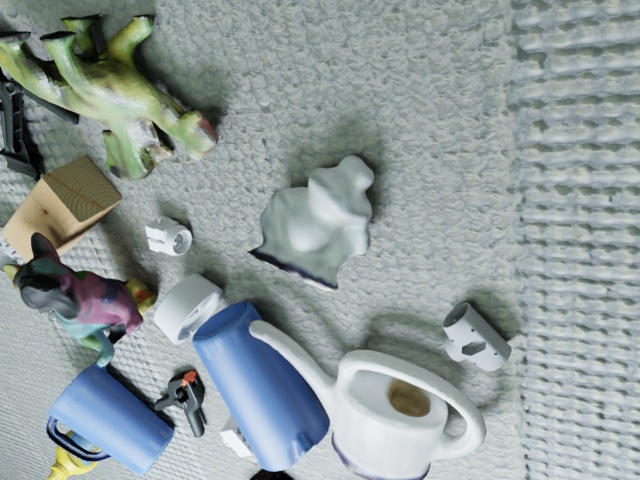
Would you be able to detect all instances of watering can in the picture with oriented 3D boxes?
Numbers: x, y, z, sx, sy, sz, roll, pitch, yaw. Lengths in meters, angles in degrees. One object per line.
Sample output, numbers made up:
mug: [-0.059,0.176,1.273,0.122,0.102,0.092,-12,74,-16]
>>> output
watering can: [0.056,0.236,0.745,0.349,0.106,0.219,17,126,18]

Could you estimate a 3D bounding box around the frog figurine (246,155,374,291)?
frog figurine: [0.002,-0.032,0.631,0.138,0.122,0.159,27,93,21]

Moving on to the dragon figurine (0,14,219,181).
dragon figurine: [-0.309,-0.175,0.697,0.411,0.125,0.237,8,131,24]
